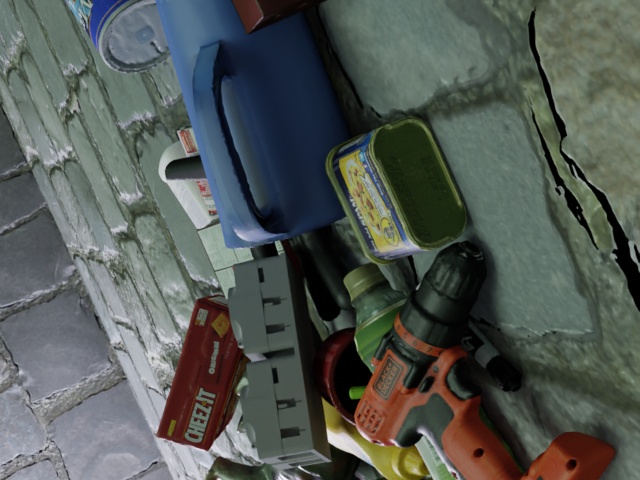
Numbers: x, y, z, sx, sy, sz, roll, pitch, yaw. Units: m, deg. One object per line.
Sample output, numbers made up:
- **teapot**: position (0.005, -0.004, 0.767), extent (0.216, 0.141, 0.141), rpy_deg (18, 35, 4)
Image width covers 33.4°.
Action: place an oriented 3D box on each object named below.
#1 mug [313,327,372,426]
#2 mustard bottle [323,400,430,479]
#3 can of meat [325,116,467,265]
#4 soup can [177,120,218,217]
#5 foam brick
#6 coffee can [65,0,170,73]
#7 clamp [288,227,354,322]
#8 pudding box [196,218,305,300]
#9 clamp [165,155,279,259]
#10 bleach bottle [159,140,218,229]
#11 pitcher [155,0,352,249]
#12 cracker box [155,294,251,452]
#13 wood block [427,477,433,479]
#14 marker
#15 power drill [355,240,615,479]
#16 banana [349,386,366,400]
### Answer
- **mug**: position (0.042, 0.112, 0.991), extent (0.082, 0.093, 0.117), rpy_deg (178, 99, -75)
- **mustard bottle**: position (0.059, 0.199, 1.062), extent (0.096, 0.058, 0.192), rpy_deg (41, 169, -22)
- **can of meat**: position (0.057, -0.036, 0.796), extent (0.102, 0.057, 0.084), rpy_deg (65, 159, -3)
- **soup can**: position (-0.105, -0.084, 1.144), extent (0.069, 0.068, 0.102), rpy_deg (12, 124, 67)
- **foam brick**: position (-0.026, -0.194, 0.785), extent (0.051, 0.078, 0.053), rpy_deg (64, 163, -3)
- **coffee can**: position (-0.222, -0.267, 1.170), extent (0.140, 0.102, 0.103), rpy_deg (54, 159, 28)
- **clamp**: position (-0.007, 0.001, 1.036), extent (0.171, 0.039, 0.120), rpy_deg (66, 161, -4)
- **pudding box**: position (-0.070, 0.011, 1.145), extent (0.114, 0.039, 0.090), rpy_deg (-17, 99, 37)
- **clamp**: position (-0.091, -0.069, 1.038), extent (0.165, 0.036, 0.210), rpy_deg (40, 149, 18)
- **bleach bottle**: position (-0.099, 0.000, 1.247), extent (0.251, 0.068, 0.103), rpy_deg (59, 164, 7)
- **pitcher**: position (-0.055, -0.119, 0.866), extent (0.149, 0.144, 0.243), rpy_deg (8, 118, 68)
- **cracker box**: position (-0.127, 0.154, 1.289), extent (0.213, 0.072, 0.164), rpy_deg (69, -143, -88)
- **wood block**: position (0.116, 0.331, 1.051), extent (0.091, 0.090, 0.206), rpy_deg (48, 155, 38)
- **marker**: position (0.116, 0.074, 0.834), extent (0.121, 0.020, 0.020), rpy_deg (49, 156, 38)
- **power drill**: position (0.118, 0.118, 0.774), extent (0.188, 0.057, 0.185), rpy_deg (44, 126, 34)
- **banana**: position (0.107, 0.194, 0.941), extent (0.198, 0.070, 0.037), rpy_deg (56, -168, 1)
